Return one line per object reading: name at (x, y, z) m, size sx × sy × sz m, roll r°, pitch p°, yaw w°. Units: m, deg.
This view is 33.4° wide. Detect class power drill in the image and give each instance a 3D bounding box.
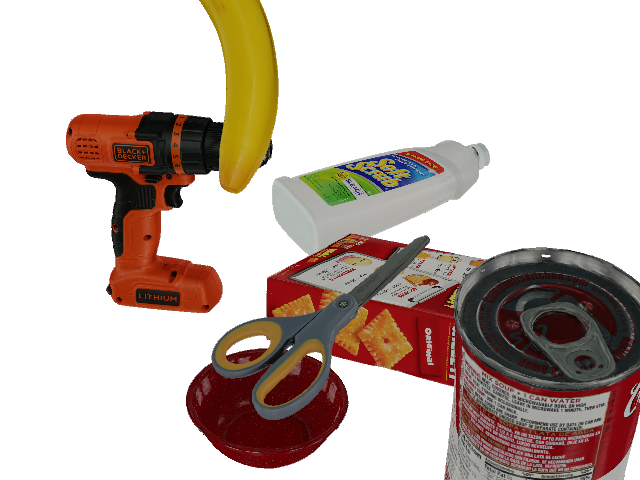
power drill at (-0.131, -0.027, 0.969) m, size 0.184 × 0.188 × 0.057 m, roll 5°, pitch 29°, yaw 11°

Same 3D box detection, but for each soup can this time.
soup can at (0.080, 0.063, 0.387) m, size 0.068 × 0.102 × 0.068 m, roll -1°, pitch 38°, yaw 1°

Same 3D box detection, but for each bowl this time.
bowl at (-0.053, 0.178, 1.073) m, size 0.162 × 0.055 × 0.162 m, roll 1°, pitch 31°, yaw -1°

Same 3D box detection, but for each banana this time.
banana at (-0.065, -0.132, 0.760) m, size 0.069 × 0.198 × 0.037 m, roll -21°, pitch -13°, yaw 6°

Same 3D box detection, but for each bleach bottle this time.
bleach bottle at (0.078, -0.063, 1.201) m, size 0.250 × 0.068 × 0.103 m, roll -22°, pitch 44°, yaw -23°

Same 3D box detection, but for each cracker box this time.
cracker box at (0.081, 0.062, 0.986) m, size 0.214 × 0.072 × 0.163 m, roll 12°, pitch 20°, yaw 27°

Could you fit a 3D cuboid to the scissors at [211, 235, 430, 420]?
scissors at (-0.003, 0.050, 0.782) m, size 0.096 × 0.016 × 0.201 m, roll 15°, pitch 46°, yaw 25°
